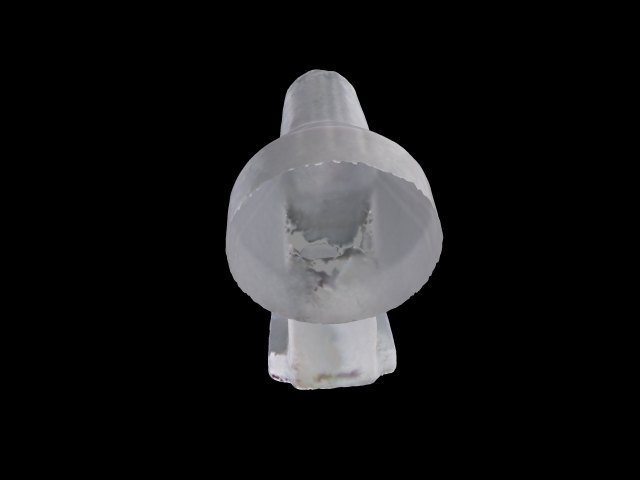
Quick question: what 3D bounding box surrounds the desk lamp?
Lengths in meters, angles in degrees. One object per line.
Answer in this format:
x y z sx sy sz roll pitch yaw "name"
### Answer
0.004 0.001 0.400 0.118 0.214 0.203 -2 27 -3 "desk lamp"
